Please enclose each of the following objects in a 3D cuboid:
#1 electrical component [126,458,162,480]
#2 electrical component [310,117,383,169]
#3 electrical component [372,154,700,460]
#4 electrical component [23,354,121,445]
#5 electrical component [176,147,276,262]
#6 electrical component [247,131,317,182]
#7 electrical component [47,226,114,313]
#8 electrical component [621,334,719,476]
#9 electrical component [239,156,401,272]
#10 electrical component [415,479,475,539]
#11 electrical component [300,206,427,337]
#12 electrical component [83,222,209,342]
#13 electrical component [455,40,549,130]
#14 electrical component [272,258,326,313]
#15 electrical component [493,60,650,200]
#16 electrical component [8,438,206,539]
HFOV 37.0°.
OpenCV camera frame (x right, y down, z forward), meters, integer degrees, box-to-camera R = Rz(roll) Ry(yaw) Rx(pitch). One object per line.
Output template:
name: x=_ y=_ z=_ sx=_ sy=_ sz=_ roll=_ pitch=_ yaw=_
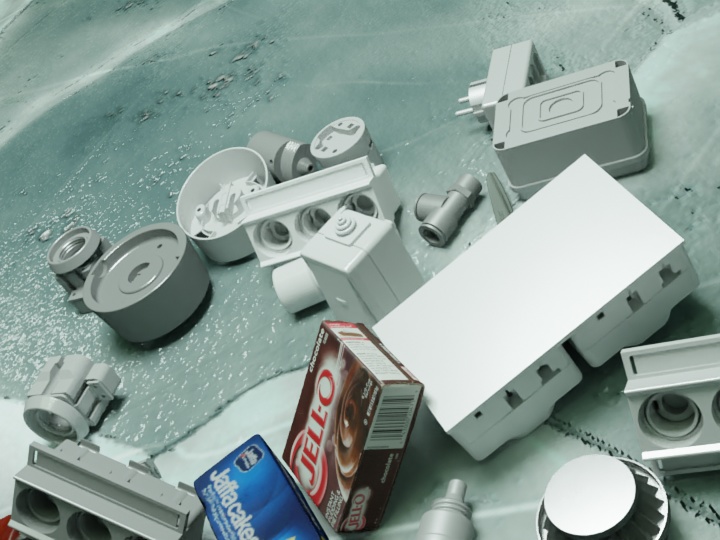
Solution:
electrical component: x=-0.175 y=0.167 z=0.812 sx=0.046 sy=0.040 sz=0.040 roll=-24 pitch=37 yaw=1
electrical component: x=-0.010 y=-0.105 z=0.989 sx=0.055 sy=0.047 sz=0.055 roll=-20 pitch=39 yaw=17
electrical component: x=0.116 y=0.026 z=0.714 sx=0.186 sy=0.060 sz=0.105 roll=-39 pitch=45 yaw=3
electrical component: x=-0.249 y=0.111 z=0.913 sx=0.078 sy=0.058 sz=0.057 roll=-8 pitch=41 yaw=30
electrical component: x=-0.119 y=-0.058 z=1.002 sx=0.099 sy=0.064 sz=0.099 roll=-20 pitch=38 yaw=17
electrical component: x=-0.071 y=-0.106 z=1.037 sx=0.043 sy=0.043 sz=0.081 roll=-46 pitch=39 yaw=-17
electrical component: x=-0.270 y=-0.006 z=1.059 sx=0.058 sy=0.057 sz=0.078 roll=-12 pitch=42 yaw=26
electrical component: x=0.219 y=0.068 z=0.608 sx=0.121 sy=0.078 sz=0.063 roll=-12 pitch=12 yaw=25
electrical component: x=-0.031 y=-0.048 z=0.925 sx=0.121 sy=0.078 sz=0.063 roll=-16 pitch=18 yaw=22
electrical component: x=0.054 y=0.156 z=0.659 sx=0.035 sy=0.035 sz=0.061 roll=-8 pitch=41 yaw=29
electrical component: x=0.000 y=0.000 z=0.822 sx=0.061 sy=0.096 sz=0.062 roll=-48 pitch=39 yaw=-18
electrical component: x=-0.187 y=0.016 z=0.971 sx=0.108 sy=0.060 sz=0.108 roll=-20 pitch=39 yaw=17
electrical component: x=0.120 y=-0.151 z=0.946 sx=0.076 sy=0.047 sz=0.083 roll=-11 pitch=42 yaw=27
electrical component: x=-0.036 y=0.006 z=0.889 sx=0.078 sy=0.040 sz=0.040 roll=-23 pitch=38 yaw=13
electrical component: x=0.169 y=-0.110 z=0.855 sx=0.113 sy=0.057 sz=0.078 roll=-14 pitch=41 yaw=24
electrical component: x=-0.173 y=0.168 z=0.748 sx=0.121 sy=0.078 sz=0.063 roll=20 pitch=26 yaw=12
